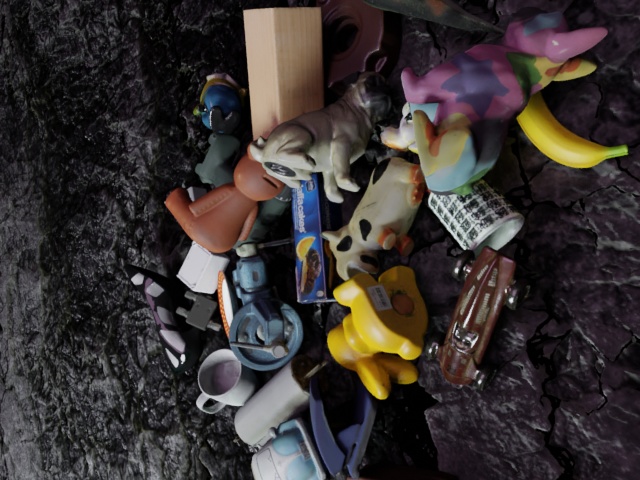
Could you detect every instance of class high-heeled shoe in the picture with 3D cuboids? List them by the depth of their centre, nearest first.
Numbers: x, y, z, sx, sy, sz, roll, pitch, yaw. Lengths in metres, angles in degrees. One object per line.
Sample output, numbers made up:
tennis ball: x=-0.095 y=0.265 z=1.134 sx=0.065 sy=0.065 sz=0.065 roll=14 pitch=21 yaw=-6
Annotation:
high-heeled shoe: x=-0.328 y=0.157 z=1.091 sx=0.249 sy=0.086 sz=0.145 roll=28 pitch=90 yaw=23

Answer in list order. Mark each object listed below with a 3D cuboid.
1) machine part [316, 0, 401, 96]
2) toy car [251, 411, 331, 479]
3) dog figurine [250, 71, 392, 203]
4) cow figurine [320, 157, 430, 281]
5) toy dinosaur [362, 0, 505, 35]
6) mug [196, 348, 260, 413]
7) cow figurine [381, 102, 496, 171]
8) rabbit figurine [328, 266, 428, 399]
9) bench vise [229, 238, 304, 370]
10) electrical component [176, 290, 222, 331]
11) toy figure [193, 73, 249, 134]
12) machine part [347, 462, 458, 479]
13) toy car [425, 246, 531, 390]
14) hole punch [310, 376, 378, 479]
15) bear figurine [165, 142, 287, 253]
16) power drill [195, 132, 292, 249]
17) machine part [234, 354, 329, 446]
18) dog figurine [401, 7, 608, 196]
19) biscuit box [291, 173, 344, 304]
machine part: x=0.045 y=-0.318 z=0.848 sx=0.180 sy=0.056 sz=0.179 roll=-3 pitch=86 yaw=39
toy car: x=-0.053 y=0.335 z=0.818 sx=0.161 sy=0.103 sz=0.109 roll=114 pitch=135 yaw=-61
dog figurine: x=0.006 y=-0.171 z=0.776 sx=0.121 sy=0.172 sz=0.190 roll=-11 pitch=60 yaw=65
cow figurine: x=0.078 y=-0.028 z=0.774 sx=0.127 sy=0.085 sz=0.194 roll=34 pitch=102 yaw=47
toy dinosaur: x=0.087 y=-0.397 z=0.742 sx=0.192 sy=0.131 sz=0.405 roll=-26 pitch=62 yaw=17
mug: x=-0.155 y=0.253 z=0.925 sx=0.081 sy=0.107 sz=0.109 roll=27 pitch=75 yaw=34
cow figurine: x=0.164 y=-0.153 z=0.725 sx=0.168 sy=0.068 sz=0.098 roll=19 pitch=92 yaw=35
rabbit figurine: x=0.078 y=0.137 z=0.765 sx=0.173 sy=0.122 sz=0.162 roll=-45 pitch=69 yaw=45
bench vise: x=-0.086 y=0.115 z=0.851 sx=0.241 sy=0.129 sz=0.223 roll=-152 pitch=64 yaw=-75
electrical component: x=-0.227 y=0.138 z=1.039 sx=0.094 sy=0.021 sz=0.063 roll=24 pitch=72 yaw=5
toy figure: x=-0.185 y=-0.247 z=0.985 sx=0.089 sy=0.082 sz=0.180 roll=-41 pitch=34 yaw=19
machine part: x=0.113 y=0.412 z=0.711 sx=0.201 sy=0.087 sz=0.201 roll=-9 pitch=79 yaw=40
toy car: x=0.187 y=0.101 z=0.656 sx=0.089 sy=0.053 sz=0.201 roll=34 pitch=133 yaw=33
hole punch: x=0.022 y=0.259 z=0.759 sx=0.142 sy=0.092 sz=0.115 roll=-155 pitch=77 yaw=-83
bear figurine: x=-0.137 y=-0.080 z=0.856 sx=0.196 sy=0.120 sz=0.132 roll=-52 pitch=45 yaw=11
power drill: x=-0.127 y=-0.112 z=0.969 sx=0.207 sy=0.086 sz=0.232 roll=44 pitch=116 yaw=26
machine part: x=-0.065 y=0.264 z=0.879 sx=0.243 sy=0.079 sz=0.079 roll=-48 pitch=59 yaw=28
dog figurine: x=0.209 y=-0.160 z=0.607 sx=0.219 sy=0.108 sz=0.191 roll=-15 pitch=71 yaw=17
biscuit box: x=-0.002 y=-0.003 z=0.857 sx=0.059 sy=0.062 sz=0.202 roll=-12 pitch=79 yaw=38
